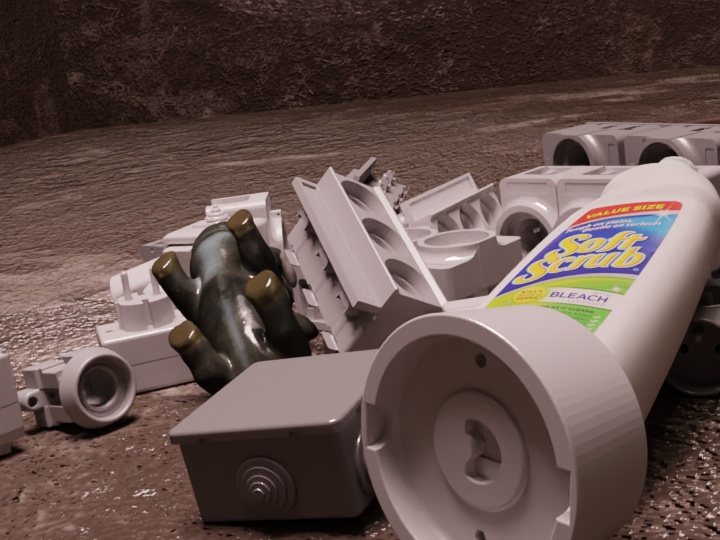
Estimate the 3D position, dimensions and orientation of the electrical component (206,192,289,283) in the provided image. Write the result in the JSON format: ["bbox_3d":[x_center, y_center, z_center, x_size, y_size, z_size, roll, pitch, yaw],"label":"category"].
[{"bbox_3d":[-0.087,-0.013,0.864,0.056,0.089,0.050,-8,13,1],"label":"electrical component"}]

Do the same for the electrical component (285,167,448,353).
[{"bbox_3d":[0.000,0.000,0.681,0.079,0.063,0.121,18,30,-37],"label":"electrical component"}]

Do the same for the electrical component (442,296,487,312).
[{"bbox_3d":[0.095,0.044,0.605,0.083,0.047,0.075,-9,14,-4],"label":"electrical component"}]

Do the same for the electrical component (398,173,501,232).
[{"bbox_3d":[0.070,-0.027,0.884,0.063,0.078,0.121,-26,1,34],"label":"electrical component"}]

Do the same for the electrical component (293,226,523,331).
[{"bbox_3d":[0.033,0.005,0.774,0.150,0.061,0.089,4,17,42],"label":"electrical component"}]

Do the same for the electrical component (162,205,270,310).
[{"bbox_3d":[-0.105,0.001,0.797,0.062,0.096,0.061,-1,15,26],"label":"electrical component"}]

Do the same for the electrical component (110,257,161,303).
[{"bbox_3d":[-0.154,0.021,0.848,0.077,0.043,0.079,-22,34,6],"label":"electrical component"}]

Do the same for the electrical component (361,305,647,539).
[{"bbox_3d":[0.058,0.065,0.413,0.060,0.108,0.108,-11,12,-41],"label":"electrical component"}]

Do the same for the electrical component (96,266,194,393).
[{"bbox_3d":[-0.140,0.036,0.712,0.066,0.076,0.047,-12,13,-16],"label":"electrical component"}]

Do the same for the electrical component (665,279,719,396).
[{"bbox_3d":[0.207,0.035,0.582,0.079,0.044,0.077,-2,14,26],"label":"electrical component"}]

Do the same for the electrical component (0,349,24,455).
[{"bbox_3d":[-0.248,0.084,0.605,0.096,0.061,0.062,-20,17,-42],"label":"electrical component"}]

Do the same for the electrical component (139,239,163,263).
[{"bbox_3d":[-0.140,-0.003,0.940,0.089,0.050,0.056,4,18,40],"label":"electrical component"}]

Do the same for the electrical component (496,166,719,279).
[{"bbox_3d":[0.175,-0.024,0.754,0.150,0.089,0.062,5,19,45],"label":"electrical component"}]

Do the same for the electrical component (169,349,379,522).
[{"bbox_3d":[-0.027,0.078,0.509,0.100,0.048,0.100,-8,14,25],"label":"electrical component"}]

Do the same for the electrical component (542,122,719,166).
[{"bbox_3d":[0.220,-0.055,0.827,0.060,0.105,0.186,-15,14,-27],"label":"electrical component"}]

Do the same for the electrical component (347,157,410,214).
[{"bbox_3d":[0.009,-0.063,1.074,0.063,0.078,0.121,16,16,5],"label":"electrical component"}]

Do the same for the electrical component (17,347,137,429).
[{"bbox_3d":[-0.167,0.071,0.651,0.066,0.048,0.055,-20,10,-42],"label":"electrical component"}]
